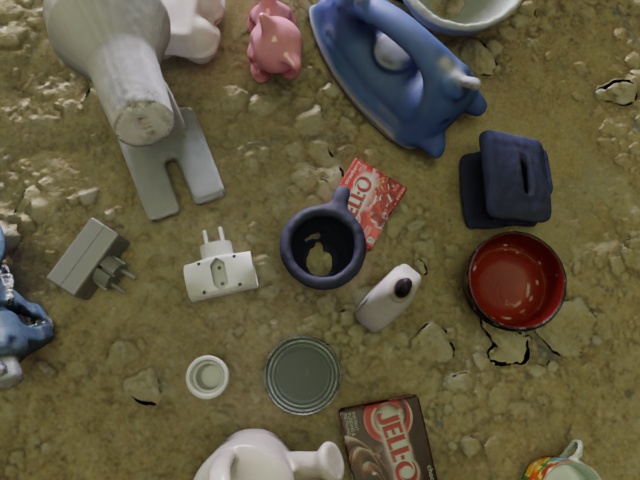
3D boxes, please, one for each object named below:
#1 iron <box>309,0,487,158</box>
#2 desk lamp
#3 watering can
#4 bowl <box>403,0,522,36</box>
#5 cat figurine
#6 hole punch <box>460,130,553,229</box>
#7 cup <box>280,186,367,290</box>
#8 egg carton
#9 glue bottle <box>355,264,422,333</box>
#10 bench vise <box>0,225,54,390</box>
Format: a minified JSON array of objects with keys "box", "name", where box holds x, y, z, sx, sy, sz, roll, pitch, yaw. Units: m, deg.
[{"box":[0.081,-0.224,0.668,0.258,0.141,0.119,43,80,6],"name":"iron"},{"box":[-0.186,-0.149,0.605,0.118,0.213,0.203,-23,80,-6],"name":"desk lamp"},{"box":[-0.065,0.237,0.543,0.173,0.194,0.101,-42,83,-9],"name":"watering can"},{"box":[0.172,-0.325,0.727,0.167,0.074,0.167,1,79,-2],"name":"bowl"},{"box":[-0.055,-0.245,0.678,0.067,0.117,0.128,-7,79,-4],"name":"cat figurine"},{"box":[0.224,-0.072,0.670,0.101,0.091,0.109,-3,79,-3],"name":"hole punch"},{"box":[0.006,0.002,0.643,0.091,0.095,0.118,18,78,1],"name":"cup"},{"box":[-0.194,-0.274,0.702,0.150,0.069,0.107,5,78,-1],"name":"egg carton"},{"box":[0.076,0.056,0.596,0.037,0.173,0.078,38,80,6],"name":"glue bottle"},{"box":[-0.348,0.040,0.556,0.207,0.219,0.121,40,80,6],"name":"bench vise"}]
